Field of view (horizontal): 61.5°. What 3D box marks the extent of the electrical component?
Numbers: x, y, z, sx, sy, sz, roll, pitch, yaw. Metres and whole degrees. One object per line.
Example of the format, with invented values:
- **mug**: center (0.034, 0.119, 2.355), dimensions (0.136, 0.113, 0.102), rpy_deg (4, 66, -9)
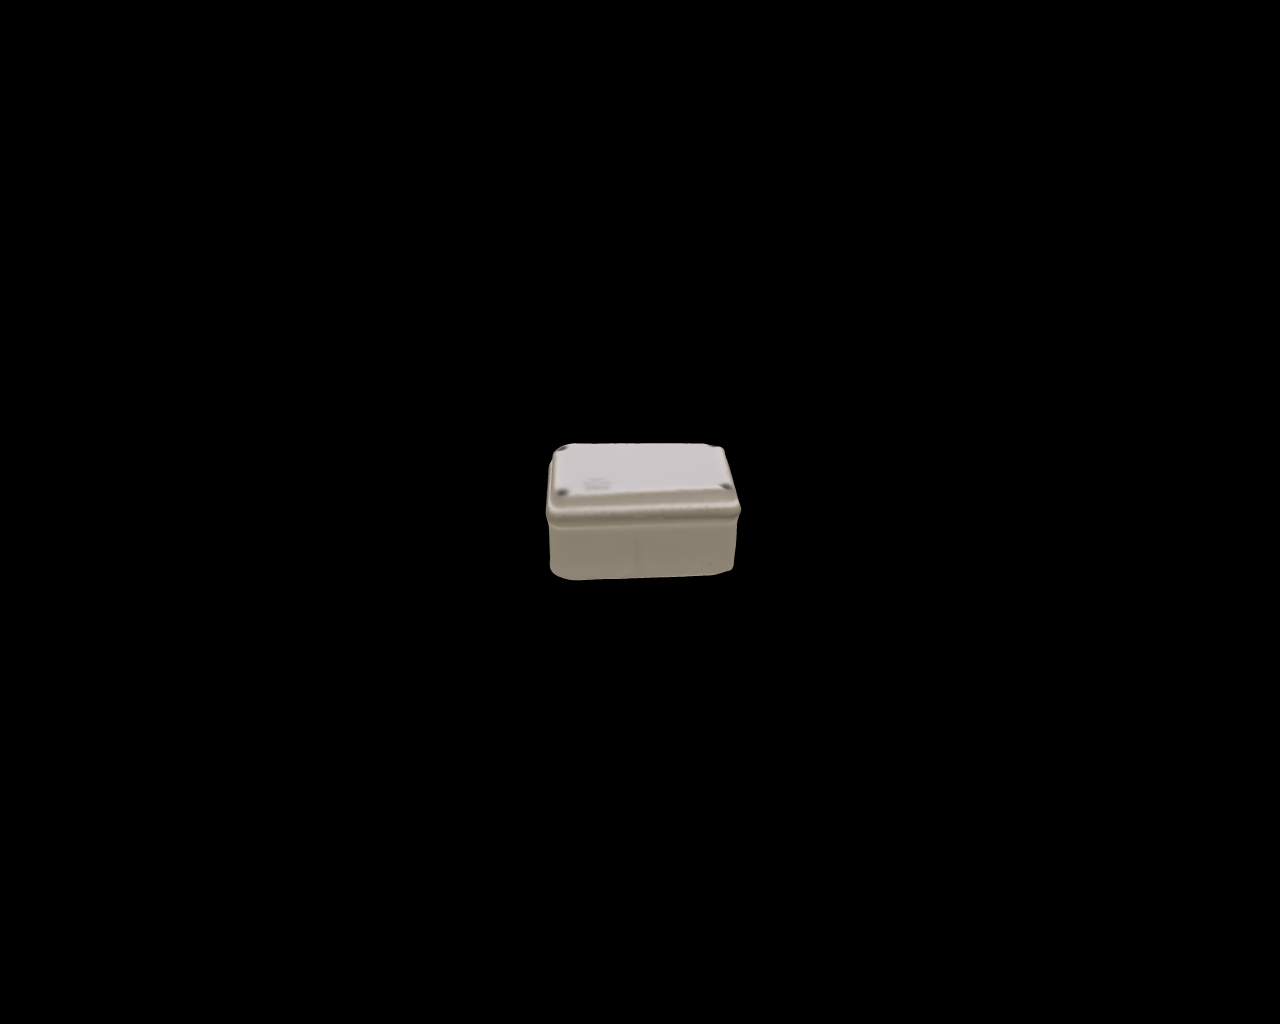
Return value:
- **electrical component**: center (0.001, -0.003, 0.650), dimensions (0.113, 0.057, 0.078), rpy_deg (-1, 28, -2)
